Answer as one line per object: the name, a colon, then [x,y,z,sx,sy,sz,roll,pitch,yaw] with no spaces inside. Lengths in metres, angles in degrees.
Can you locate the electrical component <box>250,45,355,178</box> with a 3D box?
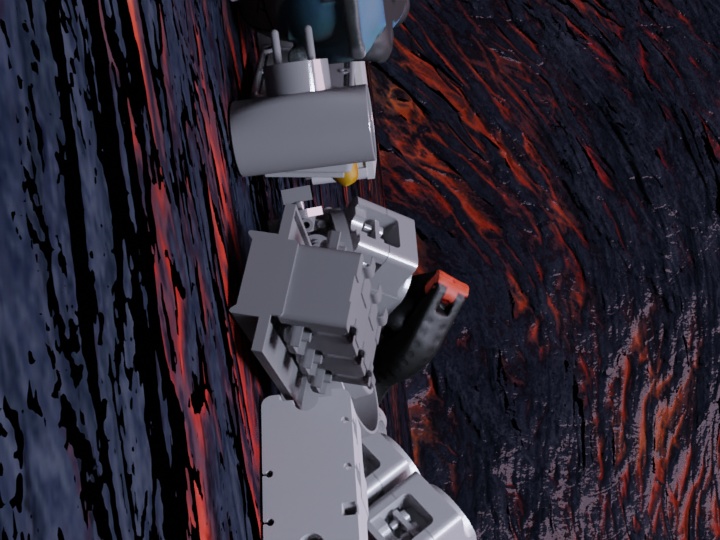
electrical component: [-0.035,-0.103,0.685,0.096,0.062,0.061,-90,-179,-58]

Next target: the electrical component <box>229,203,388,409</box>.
electrical component: [-0.023,0.026,0.586,0.121,0.063,0.078,74,26,-68]

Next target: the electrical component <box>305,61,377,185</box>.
electrical component: [-0.026,-0.156,0.924,0.089,0.062,0.150,-83,167,-73]

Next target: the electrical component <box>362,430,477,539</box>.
electrical component: [0.030,0.202,0.785,0.105,0.060,0.186,42,-23,34]

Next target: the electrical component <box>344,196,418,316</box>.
electrical component: [0.000,0.000,0.768,0.089,0.056,0.050,-49,-149,39]

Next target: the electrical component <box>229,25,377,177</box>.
electrical component: [-0.034,-0.096,0.602,0.043,0.077,0.079,-73,156,-79]

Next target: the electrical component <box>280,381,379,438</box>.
electrical component: [-0.027,0.071,0.701,0.099,0.064,0.099,-18,90,-79]

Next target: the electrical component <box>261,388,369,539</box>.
electrical component: [-0.024,0.119,0.587,0.055,0.050,0.089,77,8,-59]

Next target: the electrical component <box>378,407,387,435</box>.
electrical component: [0.000,0.135,0.893,0.079,0.044,0.077,-57,142,-62]

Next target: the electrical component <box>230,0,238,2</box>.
electrical component: [-0.037,-0.173,0.540,0.061,0.096,0.061,-63,147,-83]
